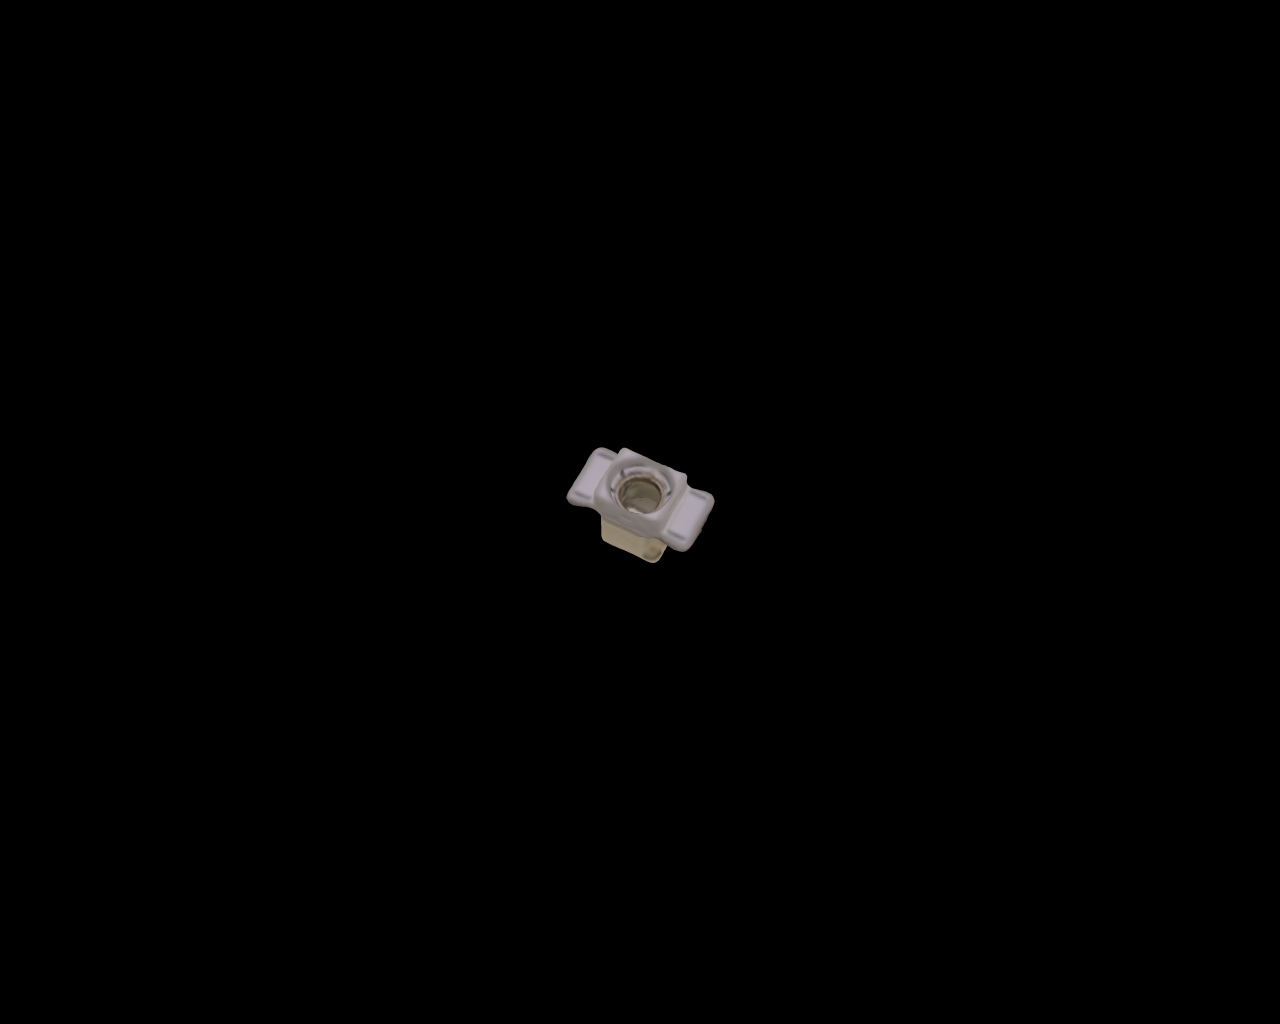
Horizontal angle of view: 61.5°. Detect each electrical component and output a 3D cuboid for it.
[{"bbox_3d":[0.001,-0.003,0.650,0.081,0.042,0.063,25,-27,14],"label":"electrical component"}]
